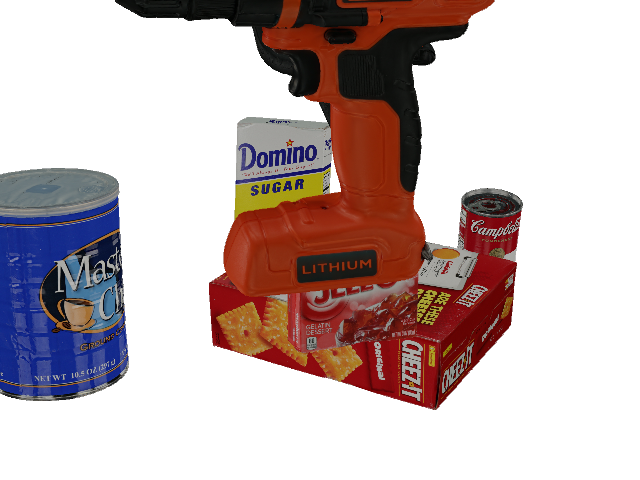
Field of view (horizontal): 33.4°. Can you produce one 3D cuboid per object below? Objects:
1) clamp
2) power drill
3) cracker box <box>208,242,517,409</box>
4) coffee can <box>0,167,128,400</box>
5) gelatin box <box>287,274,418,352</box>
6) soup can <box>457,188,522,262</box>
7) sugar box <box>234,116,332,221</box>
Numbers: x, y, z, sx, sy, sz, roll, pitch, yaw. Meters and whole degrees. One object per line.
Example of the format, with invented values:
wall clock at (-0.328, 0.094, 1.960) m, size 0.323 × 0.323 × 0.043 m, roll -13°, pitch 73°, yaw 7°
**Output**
clamp at (0.011, -0.169, 0.924) m, size 0.120 × 0.171 × 0.039 m, roll -36°, pitch -21°, yaw -21°
power drill at (-0.008, -0.065, 0.514) m, size 0.184 × 0.188 × 0.057 m, roll -4°, pitch 33°, yaw -13°
cracker box at (0.038, 0.056, 0.914) m, size 0.214 × 0.072 × 0.163 m, roll 13°, pitch 28°, yaw 28°
coffee can at (-0.192, 0.028, 0.760) m, size 0.103 × 0.140 × 0.103 m, roll 0°, pitch 18°, yaw 0°
gelatin box at (0.022, 0.032, 0.717) m, size 0.089 × 0.073 × 0.030 m, roll -5°, pitch 15°, yaw -22°
soup can at (0.189, 0.001, 1.210) m, size 0.068 × 0.102 × 0.068 m, roll 1°, pitch 28°, yaw -1°
sugar box at (-0.039, -0.033, 1.081) m, size 0.093 × 0.176 × 0.048 m, roll 5°, pitch 16°, yaw 12°
